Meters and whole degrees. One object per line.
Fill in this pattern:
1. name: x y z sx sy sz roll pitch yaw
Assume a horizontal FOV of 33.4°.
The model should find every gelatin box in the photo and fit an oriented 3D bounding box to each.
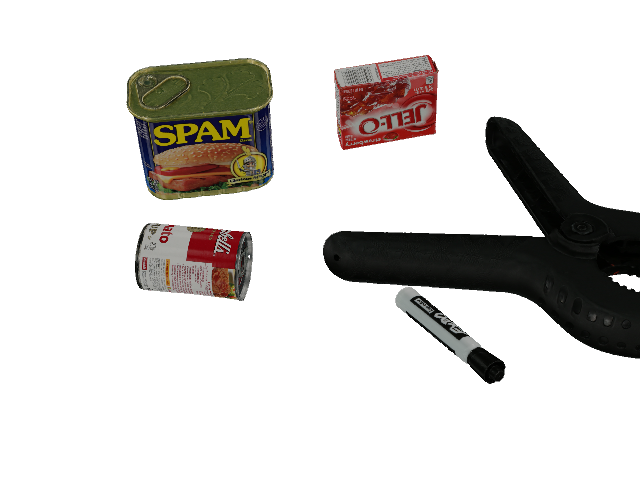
1. gelatin box: 0.059 -0.122 0.945 0.089 0.030 0.073 -9 -41 -5

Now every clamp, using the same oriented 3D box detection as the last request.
1. clamp: 0.117 0.011 0.529 0.164 0.036 0.210 -31 47 -32

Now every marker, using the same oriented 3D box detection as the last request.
1. marker: 0.095 0.069 0.785 0.020 0.020 0.121 0 25 -32

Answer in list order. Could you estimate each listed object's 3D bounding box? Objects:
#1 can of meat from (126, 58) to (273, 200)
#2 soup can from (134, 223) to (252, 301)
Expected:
1. can of meat: -0.084 -0.079 0.776 0.102 0.057 0.084 -6 -42 -4
2. soup can: -0.122 0.021 1.043 0.102 0.068 0.068 6 1 7
